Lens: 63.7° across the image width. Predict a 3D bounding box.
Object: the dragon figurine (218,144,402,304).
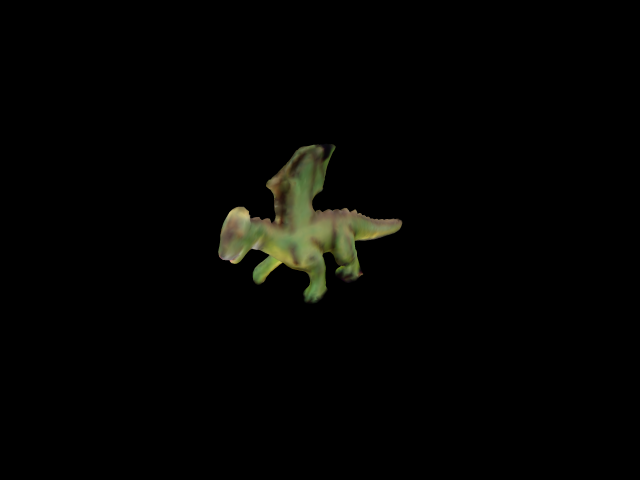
[{"bbox_3d":[0.003,-0.043,0.850,0.415,0.237,0.123,-29,43,-35],"label":"dragon figurine"}]
